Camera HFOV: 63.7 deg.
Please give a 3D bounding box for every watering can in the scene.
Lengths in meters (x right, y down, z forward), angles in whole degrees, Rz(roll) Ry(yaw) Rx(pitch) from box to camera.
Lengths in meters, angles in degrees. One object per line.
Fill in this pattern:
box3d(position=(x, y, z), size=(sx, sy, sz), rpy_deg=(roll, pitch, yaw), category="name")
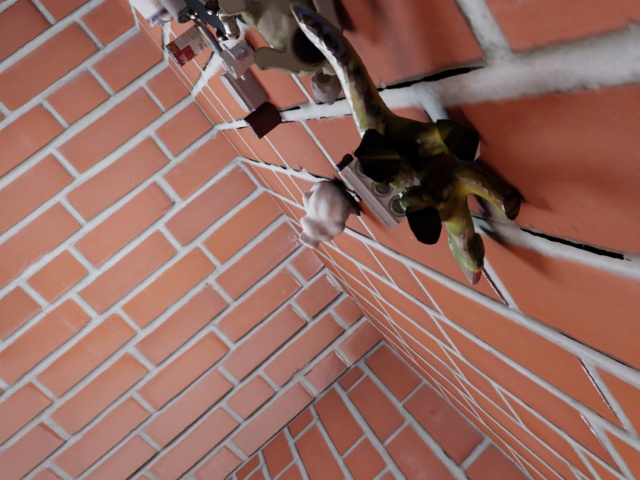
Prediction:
box3d(position=(-0.462, -0.656, 1.317), size=(0.104, 0.221, 0.352), rpy_deg=(-41, 30, -8), category="watering can")

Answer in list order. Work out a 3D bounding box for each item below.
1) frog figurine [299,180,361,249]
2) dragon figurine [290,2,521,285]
box3d(position=(0.004, -0.063, 1.252), size=(0.160, 0.138, 0.121), rpy_deg=(-40, -14, -8), category="frog figurine")
box3d(position=(0.099, -0.104, 0.643), size=(0.122, 0.408, 0.244), rpy_deg=(-38, 8, 1), category="dragon figurine")
